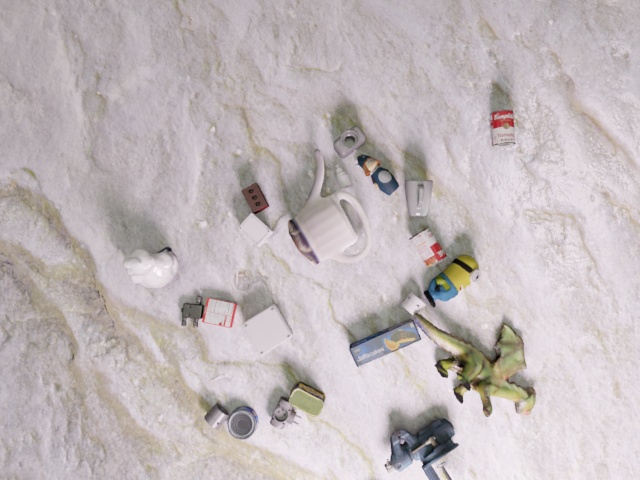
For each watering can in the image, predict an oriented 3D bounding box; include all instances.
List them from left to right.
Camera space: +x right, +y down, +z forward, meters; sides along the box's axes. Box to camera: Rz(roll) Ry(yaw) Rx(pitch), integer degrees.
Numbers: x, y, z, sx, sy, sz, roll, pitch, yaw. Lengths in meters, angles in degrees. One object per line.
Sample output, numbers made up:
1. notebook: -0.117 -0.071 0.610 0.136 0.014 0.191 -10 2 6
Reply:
1. watering can: 0.005 -0.075 1.499 0.224 0.103 0.349 -31 84 -2

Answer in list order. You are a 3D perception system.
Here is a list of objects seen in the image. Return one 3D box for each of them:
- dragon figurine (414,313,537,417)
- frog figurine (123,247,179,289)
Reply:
1. dragon figurine: 0.463 0.329 1.453 0.245 0.121 0.412 -30 85 -19
2. frog figurine: -0.481 0.080 1.471 0.137 0.159 0.123 -20 86 0
